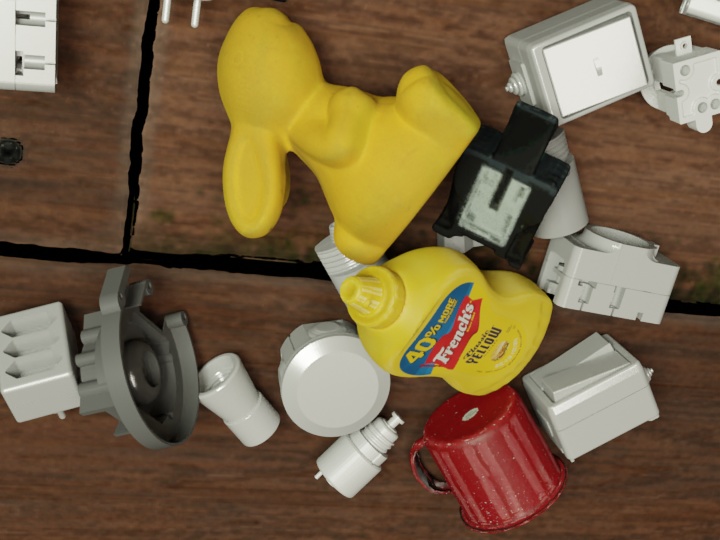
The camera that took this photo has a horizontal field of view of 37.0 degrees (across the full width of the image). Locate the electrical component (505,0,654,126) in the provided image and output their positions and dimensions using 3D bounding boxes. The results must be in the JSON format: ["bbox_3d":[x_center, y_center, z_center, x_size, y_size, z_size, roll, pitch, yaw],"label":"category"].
[{"bbox_3d":[0.149,-0.143,0.754,0.096,0.061,0.061,-23,113,-4],"label":"electrical component"}]

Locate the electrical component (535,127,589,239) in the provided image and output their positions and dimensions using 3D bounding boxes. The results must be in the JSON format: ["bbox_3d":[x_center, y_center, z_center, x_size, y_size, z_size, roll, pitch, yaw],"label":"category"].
[{"bbox_3d":[0.137,-0.069,0.787,0.043,0.043,0.081,-21,112,-6],"label":"electrical component"}]

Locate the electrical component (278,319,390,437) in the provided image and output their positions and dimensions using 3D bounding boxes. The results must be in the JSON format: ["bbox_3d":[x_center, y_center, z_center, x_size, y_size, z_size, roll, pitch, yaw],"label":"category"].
[{"bbox_3d":[-0.021,0.078,0.797,0.080,0.051,0.080,-4,110,-12],"label":"electrical component"}]

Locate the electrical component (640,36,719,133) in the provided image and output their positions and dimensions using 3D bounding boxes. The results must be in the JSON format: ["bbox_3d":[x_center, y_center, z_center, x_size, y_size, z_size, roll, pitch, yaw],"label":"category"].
[{"bbox_3d":[0.232,-0.137,0.779,0.048,0.055,0.066,-17,112,-7],"label":"electrical component"}]

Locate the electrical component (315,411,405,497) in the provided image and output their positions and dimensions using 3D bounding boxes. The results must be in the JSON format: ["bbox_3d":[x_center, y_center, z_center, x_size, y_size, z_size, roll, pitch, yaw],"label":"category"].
[{"bbox_3d":[0.002,0.140,0.830,0.078,0.040,0.040,-44,113,4],"label":"electrical component"}]

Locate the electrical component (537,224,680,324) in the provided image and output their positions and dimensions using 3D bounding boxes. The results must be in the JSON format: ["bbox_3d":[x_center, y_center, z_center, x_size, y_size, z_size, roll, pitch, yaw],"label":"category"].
[{"bbox_3d":[0.190,0.001,0.820,0.089,0.050,0.055,10,106,-16],"label":"electrical component"}]

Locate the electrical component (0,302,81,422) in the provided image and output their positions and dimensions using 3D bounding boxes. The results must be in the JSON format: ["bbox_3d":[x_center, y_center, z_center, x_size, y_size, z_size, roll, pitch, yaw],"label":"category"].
[{"bbox_3d":[-0.217,0.074,0.746,0.047,0.065,0.076,-15,140,-8],"label":"electrical component"}]

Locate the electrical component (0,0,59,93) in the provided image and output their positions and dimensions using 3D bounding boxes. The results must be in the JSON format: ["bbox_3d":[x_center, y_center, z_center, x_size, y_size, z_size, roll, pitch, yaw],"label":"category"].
[{"bbox_3d":[-0.217,-0.159,0.667,0.056,0.050,0.089,2,108,-14],"label":"electrical component"}]

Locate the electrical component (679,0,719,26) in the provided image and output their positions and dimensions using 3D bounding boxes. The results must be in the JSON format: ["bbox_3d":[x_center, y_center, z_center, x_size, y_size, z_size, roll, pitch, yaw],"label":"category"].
[{"bbox_3d":[0.263,-0.192,0.760,0.064,0.081,0.042,20,104,4],"label":"electrical component"}]

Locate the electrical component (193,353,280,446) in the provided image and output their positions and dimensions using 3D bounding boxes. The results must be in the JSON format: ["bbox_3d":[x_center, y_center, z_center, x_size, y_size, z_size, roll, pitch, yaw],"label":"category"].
[{"bbox_3d":[-0.089,0.099,0.794,0.044,0.044,0.065,-36,118,1],"label":"electrical component"}]

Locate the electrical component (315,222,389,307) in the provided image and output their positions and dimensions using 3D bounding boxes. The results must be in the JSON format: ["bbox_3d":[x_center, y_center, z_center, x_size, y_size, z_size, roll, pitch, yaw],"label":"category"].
[{"bbox_3d":[0.000,0.000,0.778,0.043,0.043,0.081,-30,113,-2],"label":"electrical component"}]

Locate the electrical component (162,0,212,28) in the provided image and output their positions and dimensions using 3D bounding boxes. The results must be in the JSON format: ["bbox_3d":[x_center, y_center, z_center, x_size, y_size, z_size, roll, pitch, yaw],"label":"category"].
[{"bbox_3d":[-0.110,-0.191,0.680,0.138,0.052,0.073,5,108,-15],"label":"electrical component"}]

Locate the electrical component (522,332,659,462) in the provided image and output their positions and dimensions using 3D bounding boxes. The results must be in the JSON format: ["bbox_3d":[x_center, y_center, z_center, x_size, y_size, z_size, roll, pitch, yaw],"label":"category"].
[{"bbox_3d":[0.185,0.093,0.845,0.096,0.061,0.061,-27,112,-3],"label":"electrical component"}]
